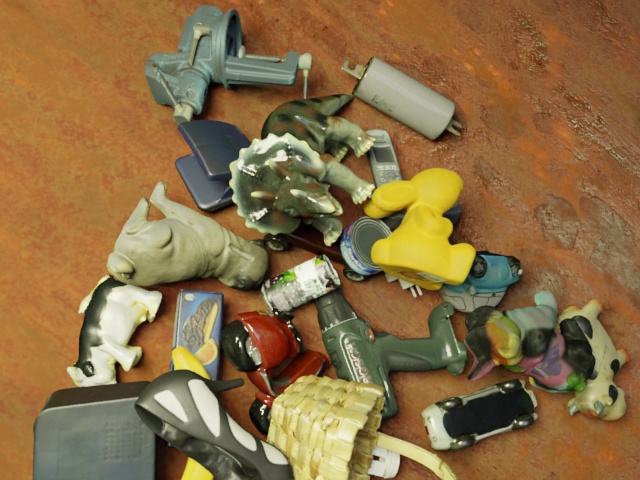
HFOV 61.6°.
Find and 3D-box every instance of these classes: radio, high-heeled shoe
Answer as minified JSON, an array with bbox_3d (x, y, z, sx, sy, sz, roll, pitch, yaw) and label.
[{"bbox_3d":[-0.258,0.288,0.625,0.131,0.073,0.229,1,89,-16],"label":"radio"},{"bbox_3d":[-0.113,0.260,0.591,0.145,0.086,0.248,-4,72,-50],"label":"high-heeled shoe"}]

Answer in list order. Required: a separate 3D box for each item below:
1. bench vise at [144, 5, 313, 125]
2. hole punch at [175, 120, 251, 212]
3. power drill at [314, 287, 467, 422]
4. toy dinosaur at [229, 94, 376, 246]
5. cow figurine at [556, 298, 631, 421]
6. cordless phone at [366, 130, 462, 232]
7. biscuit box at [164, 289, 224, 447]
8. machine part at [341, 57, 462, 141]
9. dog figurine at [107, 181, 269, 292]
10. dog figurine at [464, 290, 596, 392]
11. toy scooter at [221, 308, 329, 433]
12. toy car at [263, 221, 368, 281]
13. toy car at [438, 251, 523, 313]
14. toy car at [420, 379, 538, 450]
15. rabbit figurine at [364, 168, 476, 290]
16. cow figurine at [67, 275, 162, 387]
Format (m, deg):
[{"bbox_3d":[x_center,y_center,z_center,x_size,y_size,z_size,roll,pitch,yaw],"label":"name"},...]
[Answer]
[{"bbox_3d":[-0.134,-0.264,0.818,0.241,0.128,0.224,6,52,2],"label":"bench vise"},{"bbox_3d":[-0.144,-0.119,0.790,0.116,0.092,0.142,-24,64,-25],"label":"hole punch"},{"bbox_3d":[0.106,0.144,0.809,0.207,0.086,0.232,-3,63,-25],"label":"power drill"},{"bbox_3d":[-0.024,-0.135,0.785,0.192,0.131,0.405,30,36,-26],"label":"toy dinosaur"},{"bbox_3d":[0.456,0.212,0.908,0.127,0.085,0.195,-21,85,-29],"label":"cow figurine"},{"bbox_3d":[0.143,-0.100,0.896,0.147,0.088,0.184,-6,72,-19],"label":"cordless phone"},{"bbox_3d":[-0.169,0.171,0.724,0.063,0.059,0.202,6,73,-17],"label":"biscuit box"},{"bbox_3d":[0.146,-0.246,0.940,0.243,0.079,0.079,27,68,-10],"label":"machine part"},{"bbox_3d":[-0.164,0.029,0.713,0.190,0.121,0.172,28,41,-8],"label":"dog figurine"},{"bbox_3d":[0.309,0.172,0.810,0.219,0.108,0.191,-17,68,-49],"label":"dog figurine"},{"bbox_3d":[-0.053,0.164,0.742,0.135,0.075,0.183,-27,113,-28],"label":"toy scooter"},{"bbox_3d":[-0.002,-0.003,0.833,0.202,0.053,0.089,20,63,-16],"label":"toy car"},{"bbox_3d":[0.247,0.068,0.879,0.161,0.109,0.102,5,95,-29],"label":"toy car"},{"bbox_3d":[0.254,0.271,0.840,0.202,0.056,0.073,-9,71,-22],"label":"toy car"},{"bbox_3d":[0.145,-0.028,0.781,0.162,0.122,0.173,21,79,0],"label":"rabbit figurine"},{"bbox_3d":[-0.278,0.133,0.694,0.098,0.068,0.167,24,69,-11],"label":"cow figurine"}]
